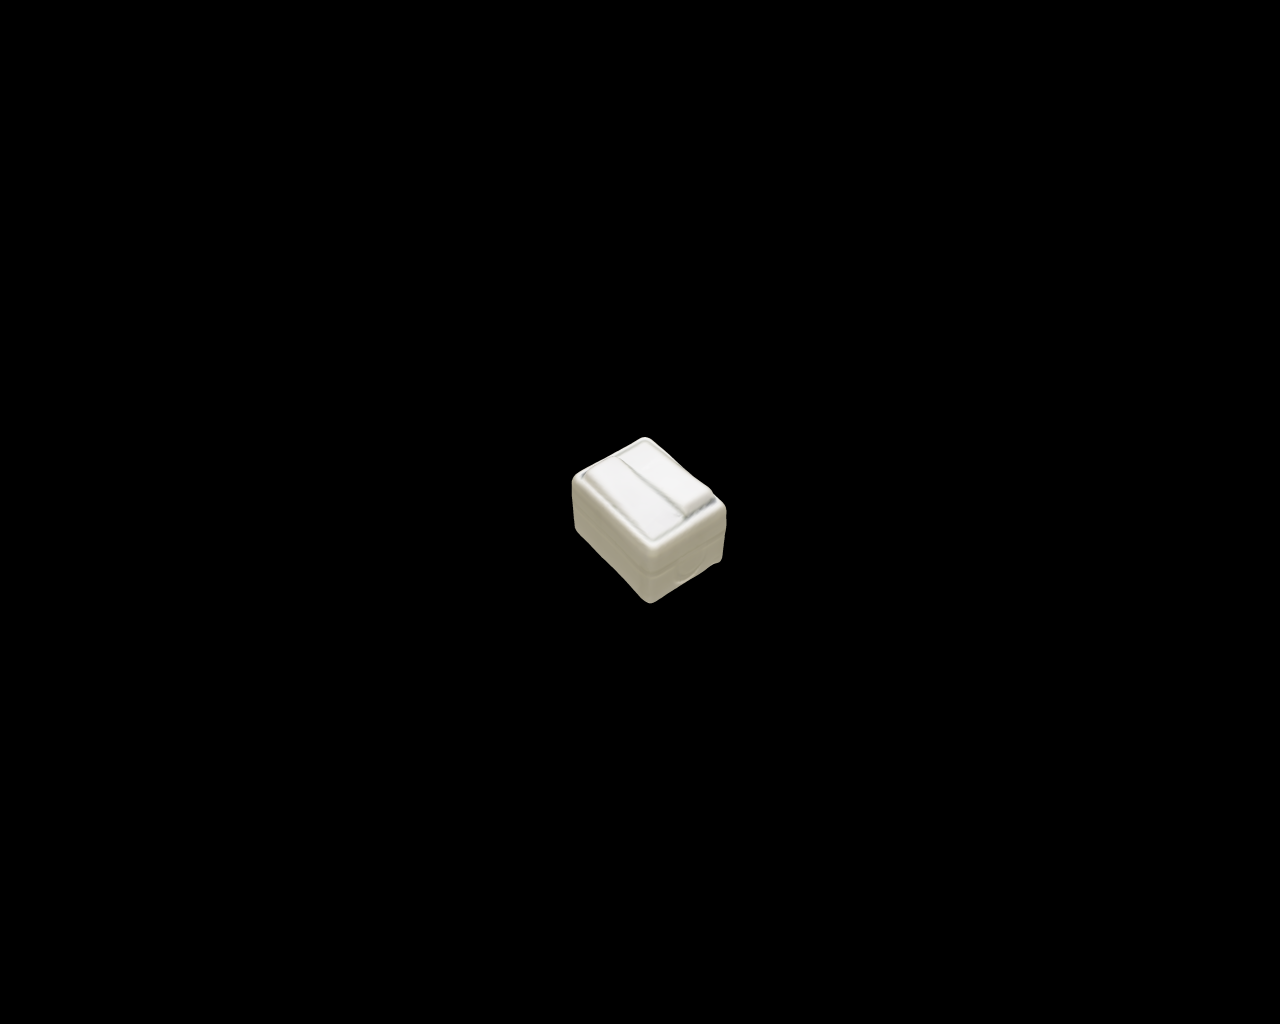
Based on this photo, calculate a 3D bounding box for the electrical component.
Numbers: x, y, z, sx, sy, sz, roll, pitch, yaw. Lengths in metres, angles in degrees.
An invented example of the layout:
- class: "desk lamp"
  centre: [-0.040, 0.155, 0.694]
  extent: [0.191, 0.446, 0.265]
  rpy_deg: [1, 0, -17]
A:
- class: "electrical component"
  centre: [0.001, -0.003, 0.650]
  extent: [0.062, 0.061, 0.096]
  rpy_deg: [-30, 54, -24]
